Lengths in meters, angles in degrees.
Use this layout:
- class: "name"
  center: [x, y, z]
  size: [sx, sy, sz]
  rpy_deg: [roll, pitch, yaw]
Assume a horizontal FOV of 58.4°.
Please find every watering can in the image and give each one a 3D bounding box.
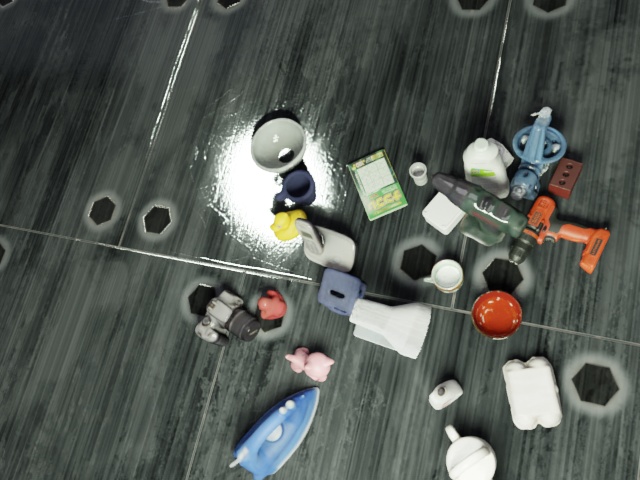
- class: "watering can"
  center: [0.317, 0.465, 1.182]
  size: [0.172, 0.194, 0.101]
  rpy_deg: [32, 84, 24]

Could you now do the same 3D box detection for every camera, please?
- class: "camera"
  center: [-0.235, 0.218, 1.488]
  size: [0.136, 0.101, 0.143]
  rpy_deg: [30, 83, 24]

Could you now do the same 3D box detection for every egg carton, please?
- class: "egg carton"
  center: [0.463, 0.333, 1.248]
  size: [0.107, 0.069, 0.150]
  rpy_deg: [-12, 69, 14]

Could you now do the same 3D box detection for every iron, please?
- class: "iron"
  center: [-0.107, 0.444, 1.351]
  size: [0.118, 0.142, 0.258]
  rpy_deg: [39, 87, 24]

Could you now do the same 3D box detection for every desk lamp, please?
- class: "desk lamp"
  center: [0.159, 0.194, 1.310]
  size: [0.202, 0.214, 0.118]
  rpy_deg: [14, 77, 21]

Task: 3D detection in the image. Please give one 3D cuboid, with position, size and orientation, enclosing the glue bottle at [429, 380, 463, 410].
- class: "glue bottle"
  center: [0.270, 0.336, 1.251]
  size: [0.078, 0.173, 0.037]
  rpy_deg: [-40, 65, 2]

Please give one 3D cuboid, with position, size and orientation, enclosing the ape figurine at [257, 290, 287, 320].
- class: "ape figurine"
  center: [-0.131, 0.167, 1.477]
  size: [0.076, 0.092, 0.078]
  rpy_deg: [31, 84, 24]

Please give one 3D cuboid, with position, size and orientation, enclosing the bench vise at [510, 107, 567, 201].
- class: "bench vise"
  center: [0.506, -0.197, 1.326]
  size: [0.121, 0.220, 0.207]
  rpy_deg: [4, 74, 19]

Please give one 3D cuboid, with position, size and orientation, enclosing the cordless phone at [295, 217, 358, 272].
- class: "cordless phone"
  center: [0.013, 0.005, 1.433]
  size: [0.147, 0.185, 0.094]
  rpy_deg: [17, 78, 22]

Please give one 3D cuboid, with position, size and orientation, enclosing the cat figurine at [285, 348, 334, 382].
- class: "cat figurine"
  center: [-0.024, 0.299, 1.385]
  size: [0.127, 0.118, 0.067]
  rpy_deg: [14, 77, 21]

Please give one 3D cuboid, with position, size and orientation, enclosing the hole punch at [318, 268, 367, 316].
- class: "hole punch"
  center: [0.053, 0.132, 1.431]
  size: [0.108, 0.091, 0.101]
  rpy_deg: [19, 79, 22]

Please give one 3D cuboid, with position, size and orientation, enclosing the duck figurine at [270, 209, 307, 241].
- class: "duck figurine"
  center: [-0.089, -0.049, 1.538]
  size: [0.104, 0.086, 0.077]
  rpy_deg: [-35, 66, 4]

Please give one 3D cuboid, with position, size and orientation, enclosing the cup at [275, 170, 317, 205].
- class: "cup"
  center: [-0.057, -0.125, 1.548]
  size: [0.117, 0.095, 0.091]
  rpy_deg: [-27, 66, 8]

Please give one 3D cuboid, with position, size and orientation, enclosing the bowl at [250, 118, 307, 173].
- class: "bowl"
  center: [-0.108, -0.255, 1.618]
  size: [0.167, 0.075, 0.167]
  rpy_deg: [-5, 71, 16]

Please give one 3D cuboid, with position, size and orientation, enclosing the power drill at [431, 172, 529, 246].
- class: "power drill"
  center: [0.368, -0.064, 1.332]
  size: [0.229, 0.209, 0.076]
  rpy_deg: [29, 83, 24]
